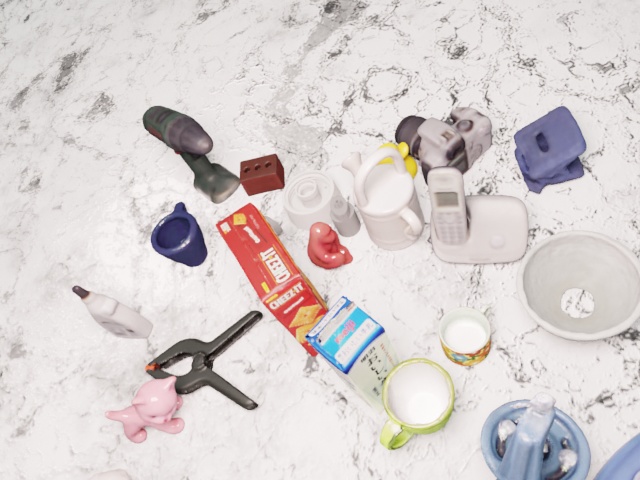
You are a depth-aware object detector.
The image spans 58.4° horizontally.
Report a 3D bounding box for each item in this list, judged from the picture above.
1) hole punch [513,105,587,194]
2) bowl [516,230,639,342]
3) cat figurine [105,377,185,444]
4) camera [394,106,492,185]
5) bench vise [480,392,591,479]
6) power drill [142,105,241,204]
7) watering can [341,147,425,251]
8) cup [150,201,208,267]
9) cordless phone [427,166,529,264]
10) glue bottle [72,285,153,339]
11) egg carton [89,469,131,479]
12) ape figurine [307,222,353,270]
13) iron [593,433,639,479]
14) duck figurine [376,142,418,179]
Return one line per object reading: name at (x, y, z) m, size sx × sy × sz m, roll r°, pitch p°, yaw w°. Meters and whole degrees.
hole punch at (0.369, -0.147, 0.929) m, size 0.101 × 0.091 × 0.108 m, roll -15°, pitch 55°, yaw 10°
bowl at (0.362, 0.074, 0.802) m, size 0.167 × 0.075 × 0.167 m, roll -9°, pitch 57°, yaw 14°
cat figurine at (-0.266, 0.258, 0.883) m, size 0.127 × 0.118 × 0.067 m, roll -18°, pitch 55°, yaw 8°
camera at (0.207, -0.182, 1.004) m, size 0.143 × 0.101 × 0.136 m, roll -42°, pitch 55°, yaw -9°
bench vise at (0.236, 0.264, 0.637) m, size 0.121 × 0.220 × 0.207 m, roll 4°, pitch 60°, yaw 22°
power drill at (-0.236, -0.164, 1.083) m, size 0.228 × 0.209 × 0.076 m, roll 34°, pitch 75°, yaw 33°
watering can at (0.098, -0.076, 0.917) m, size 0.172 × 0.194 × 0.101 m, roll 23°, pitch 69°, yaw 30°
cup at (-0.248, -0.003, 1.056) m, size 0.091 × 0.095 × 0.117 m, roll -10°, pitch 56°, yaw 14°
cordless phone at (0.232, -0.043, 0.854) m, size 0.147 × 0.185 × 0.094 m, roll -3°, pitch 58°, yaw 18°
glue bottle at (-0.359, 0.119, 0.970) m, size 0.078 × 0.173 × 0.037 m, roll 0°, pitch 59°, yaw 20°
egg carton at (-0.332, 0.414, 0.837) m, size 0.150 × 0.070 × 0.107 m, roll -41°, pitch 55°, yaw -8°
ape figurine at (0.009, 0.003, 0.962) m, size 0.076 × 0.092 × 0.078 m, roll -6°, pitch 57°, yaw 16°
iron at (0.375, 0.271, 0.631) m, size 0.118 × 0.142 × 0.258 m, roll 31°, pitch 73°, yaw 32°
duck figurine at (0.118, -0.132, 1.013) m, size 0.104 × 0.086 × 0.077 m, roll -32°, pitch 54°, yaw -2°
